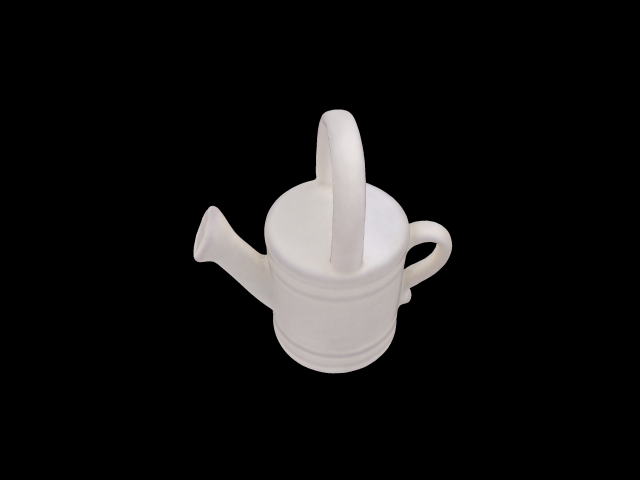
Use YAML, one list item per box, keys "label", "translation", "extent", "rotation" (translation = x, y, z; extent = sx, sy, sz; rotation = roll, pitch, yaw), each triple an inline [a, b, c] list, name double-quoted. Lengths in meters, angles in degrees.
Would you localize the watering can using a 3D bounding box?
- label: "watering can"
  translation: [0.004, 0.003, 0.398]
  extent: [0.173, 0.194, 0.100]
  rotation: [-20, 50, -18]
